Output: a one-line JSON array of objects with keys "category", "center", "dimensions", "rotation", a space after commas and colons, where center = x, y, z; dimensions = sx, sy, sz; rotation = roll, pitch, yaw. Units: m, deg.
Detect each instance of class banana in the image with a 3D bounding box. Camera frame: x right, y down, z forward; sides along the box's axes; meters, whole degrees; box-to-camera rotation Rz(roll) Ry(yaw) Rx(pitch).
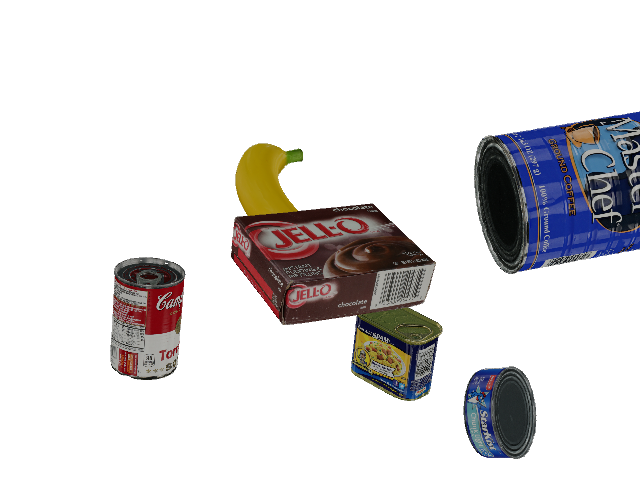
[{"category": "banana", "center": [-0.037, -0.040, 0.918], "dimensions": [0.069, 0.037, 0.198], "rotation": [-2, 33, -8]}]

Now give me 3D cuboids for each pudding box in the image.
[{"category": "pudding box", "center": [0.007, 0.013, 0.726], "dimensions": [0.113, 0.039, 0.090], "rotation": [-5, 32, -28]}]

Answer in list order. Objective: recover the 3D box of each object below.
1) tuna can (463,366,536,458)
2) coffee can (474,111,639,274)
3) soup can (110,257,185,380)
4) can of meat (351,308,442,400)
[{"category": "tuna can", "center": [0.170, 0.163, 1.009], "dimensions": [0.034, 0.086, 0.085], "rotation": [-8, -5, 37]}, {"category": "coffee can", "center": [0.196, -0.037, 0.783], "dimensions": [0.140, 0.103, 0.103], "rotation": [-10, 1, -8]}, {"category": "soup can", "center": [-0.170, 0.076, 1.041], "dimensions": [0.068, 0.102, 0.068], "rotation": [6, 21, -3]}, {"category": "can of meat", "center": [0.084, 0.124, 1.214], "dimensions": [0.102, 0.084, 0.057], "rotation": [26, 32, 36]}]
